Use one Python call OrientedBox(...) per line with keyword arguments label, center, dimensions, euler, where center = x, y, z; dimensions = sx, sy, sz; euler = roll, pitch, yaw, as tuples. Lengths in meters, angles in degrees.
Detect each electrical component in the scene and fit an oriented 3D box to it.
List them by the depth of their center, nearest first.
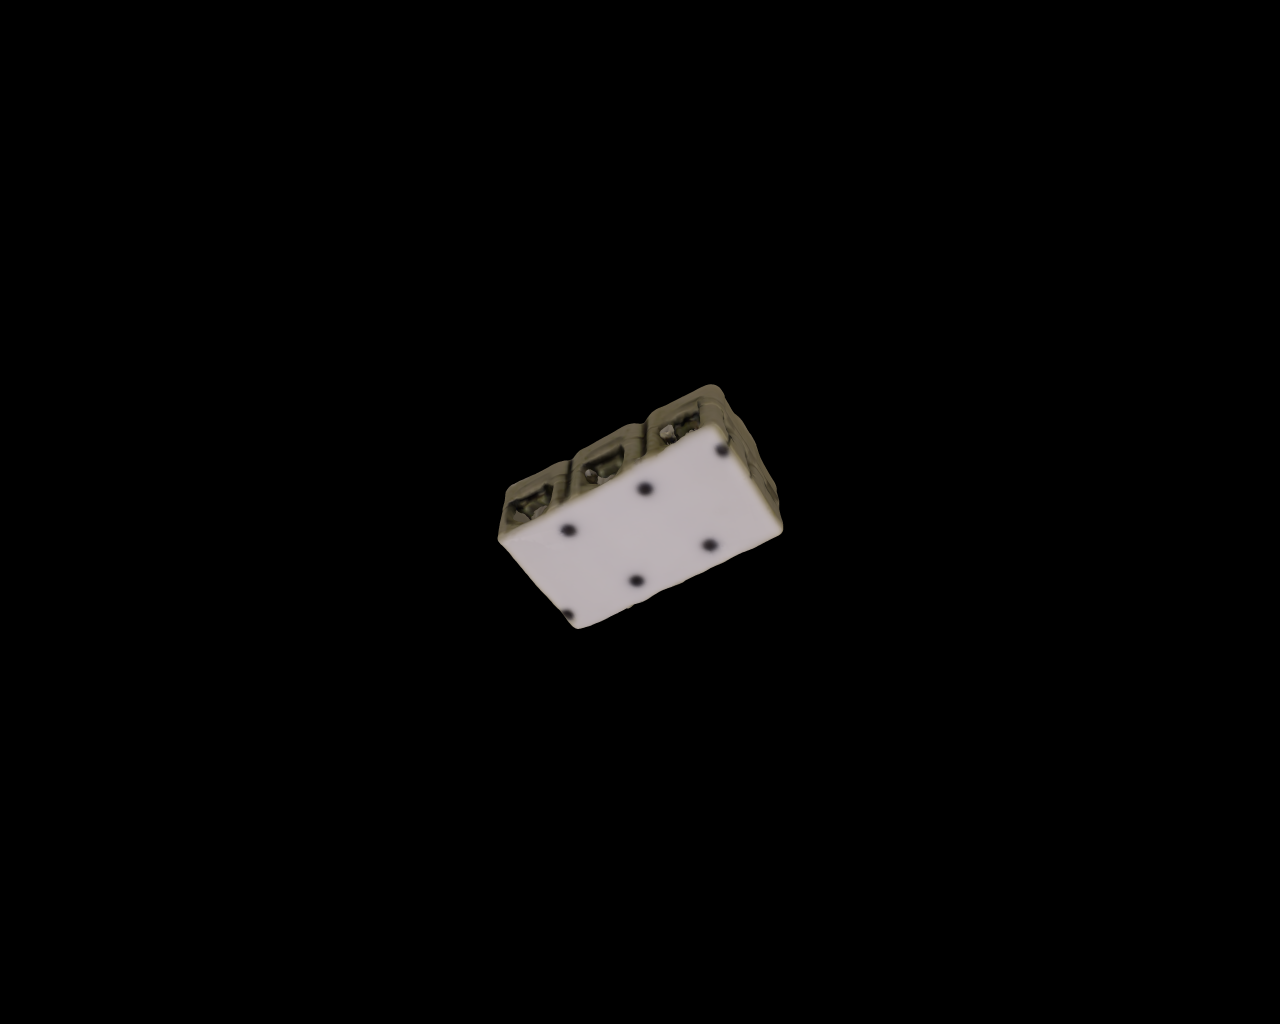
OrientedBox(label="electrical component", center=(0.001, -0.003, 0.650), dimensions=(0.150, 0.089, 0.062), euler=(-26, 30, 17))
